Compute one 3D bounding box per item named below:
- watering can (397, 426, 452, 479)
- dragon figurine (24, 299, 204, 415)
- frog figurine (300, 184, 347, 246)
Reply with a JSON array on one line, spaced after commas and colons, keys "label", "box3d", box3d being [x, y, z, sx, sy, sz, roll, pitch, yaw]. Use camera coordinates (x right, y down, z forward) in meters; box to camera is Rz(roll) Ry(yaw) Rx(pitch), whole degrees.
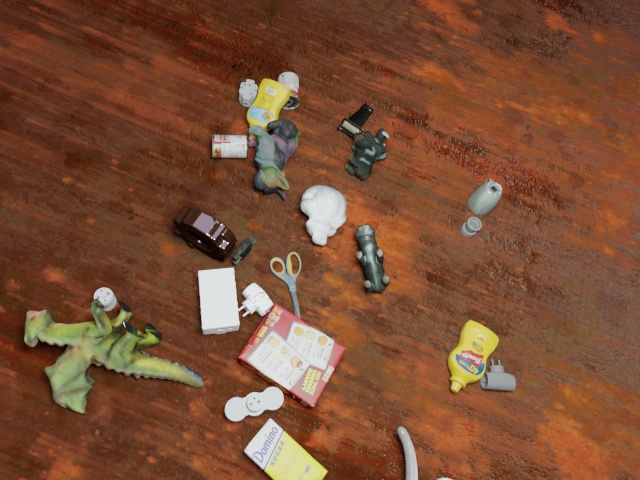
[{"label": "watering can", "box3d": [0.236, 0.617, 1.143, 0.227, 0.102, 0.350, -37, 77, -24]}, {"label": "dragon figurine", "box3d": [-0.493, 0.284, 1.177, 0.409, 0.122, 0.244, 44, 84, -7]}, {"label": "frog figurine", "box3d": [0.004, -0.072, 1.437, 0.136, 0.120, 0.163, 32, 49, -17]}]
